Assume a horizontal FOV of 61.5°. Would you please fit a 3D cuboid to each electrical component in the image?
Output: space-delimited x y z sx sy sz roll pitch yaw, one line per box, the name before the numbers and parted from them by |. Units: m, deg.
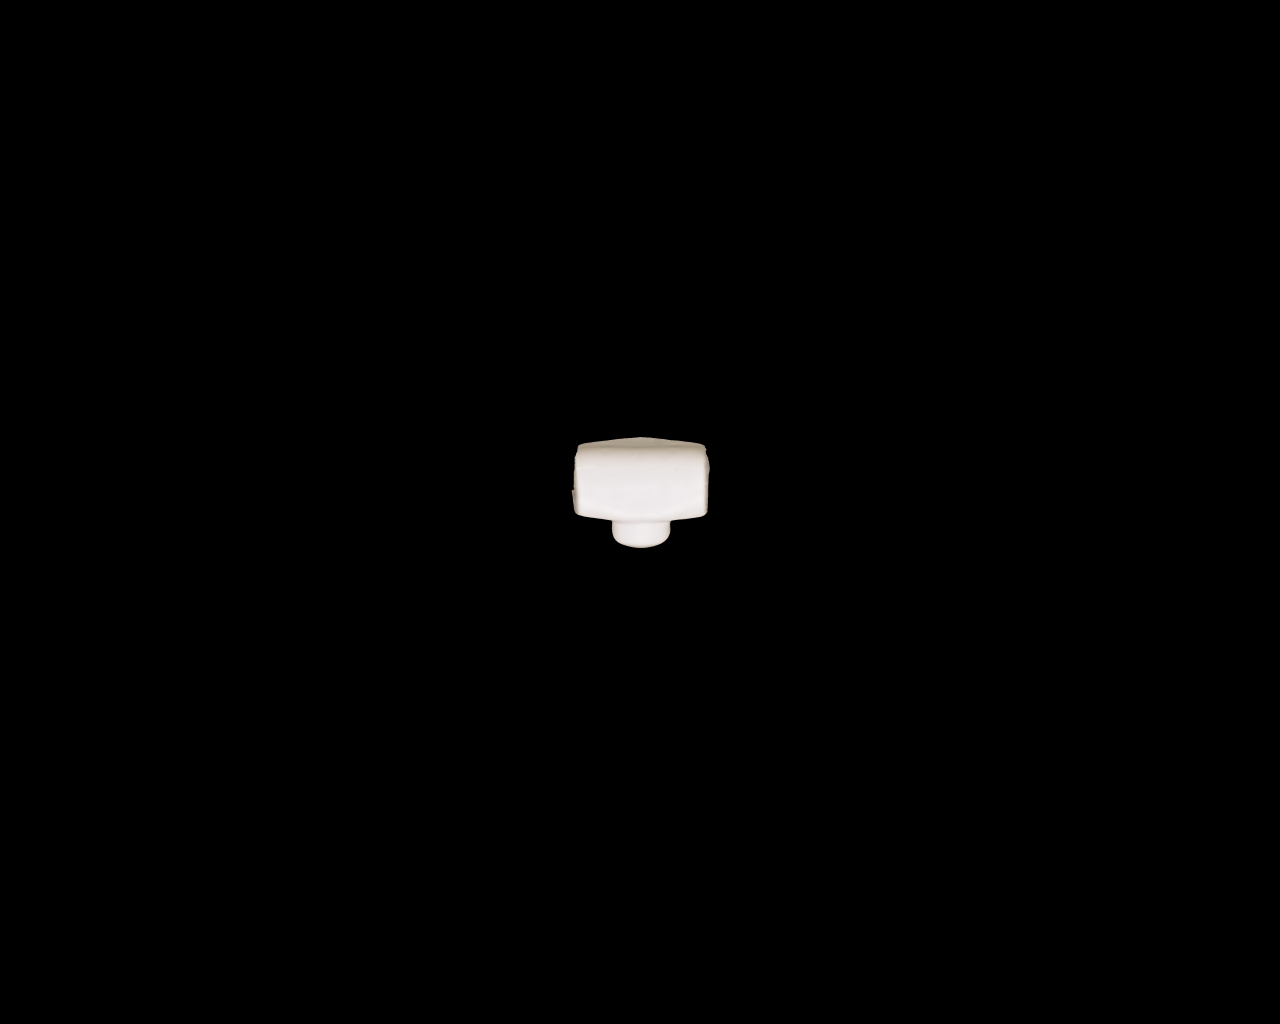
electrical component | 0.001 -0.003 0.650 0.077 0.079 0.044 0 21 0
